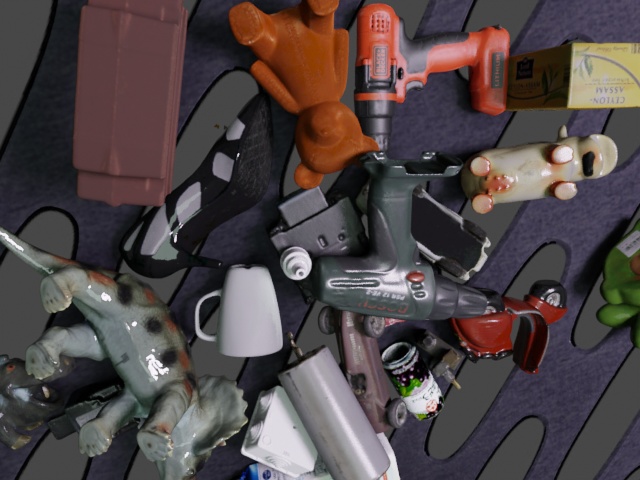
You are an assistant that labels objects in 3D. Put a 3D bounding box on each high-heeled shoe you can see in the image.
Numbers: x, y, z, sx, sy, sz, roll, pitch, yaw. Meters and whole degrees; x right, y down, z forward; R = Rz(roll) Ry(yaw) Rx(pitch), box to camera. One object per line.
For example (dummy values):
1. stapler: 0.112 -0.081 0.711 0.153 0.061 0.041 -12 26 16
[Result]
1. high-heeled shoe: -0.148 -0.068 0.648 0.145 0.086 0.248 12 77 23

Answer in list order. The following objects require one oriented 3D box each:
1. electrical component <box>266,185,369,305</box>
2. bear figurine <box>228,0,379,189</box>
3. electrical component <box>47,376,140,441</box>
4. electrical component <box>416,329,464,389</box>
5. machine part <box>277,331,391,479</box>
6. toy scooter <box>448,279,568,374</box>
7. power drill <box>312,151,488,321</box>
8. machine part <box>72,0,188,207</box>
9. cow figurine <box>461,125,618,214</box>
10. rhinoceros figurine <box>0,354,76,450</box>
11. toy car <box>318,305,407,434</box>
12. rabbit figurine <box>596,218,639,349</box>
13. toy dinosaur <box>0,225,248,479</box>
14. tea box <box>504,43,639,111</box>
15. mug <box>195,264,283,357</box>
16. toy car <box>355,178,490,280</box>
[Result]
1. electrical component: -0.001 -0.002 0.680 0.115 0.058 0.134 -31 107 -4
2. bear figurine: -0.010 -0.162 0.595 0.120 0.132 0.195 -17 91 5
3. electrical component: -0.290 0.224 0.683 0.119 0.048 0.074 -21 105 -7
4. electrical component: 0.163 0.160 0.733 0.078 0.102 0.045 33 88 6
5. machine part: 0.016 0.225 0.682 0.079 0.079 0.243 -30 84 -3
6. toy scooter: 0.264 0.131 0.754 0.184 0.075 0.135 -5 103 -14
7. power drill: 0.109 0.000 0.635 0.232 0.086 0.207 1 117 -12
8. machine part: -0.183 -0.141 0.537 0.087 0.201 0.200 6 102 -14
9. cow figurine: 0.279 -0.092 0.691 0.195 0.127 0.085 -10 105 6
10. rhinoceros figurine: -0.385 0.194 0.650 0.190 0.073 0.112 -25 96 -2
11. toy car: 0.054 0.168 0.713 0.053 0.089 0.202 -33 115 -46
12. rabbit figurine: 0.486 0.080 0.766 0.170 0.121 0.159 34 99 -31
13. toy dinosaur: -0.218 0.124 0.630 0.131 0.192 0.404 -26 91 17
14. tea box: 0.284 -0.186 0.632 0.098 0.170 0.068 -4 104 -9
15. mug: -0.101 0.084 0.676 0.110 0.081 0.107 1 93 0
16. toy car: 0.139 -0.020 0.704 0.201 0.056 0.073 33 89 -17
